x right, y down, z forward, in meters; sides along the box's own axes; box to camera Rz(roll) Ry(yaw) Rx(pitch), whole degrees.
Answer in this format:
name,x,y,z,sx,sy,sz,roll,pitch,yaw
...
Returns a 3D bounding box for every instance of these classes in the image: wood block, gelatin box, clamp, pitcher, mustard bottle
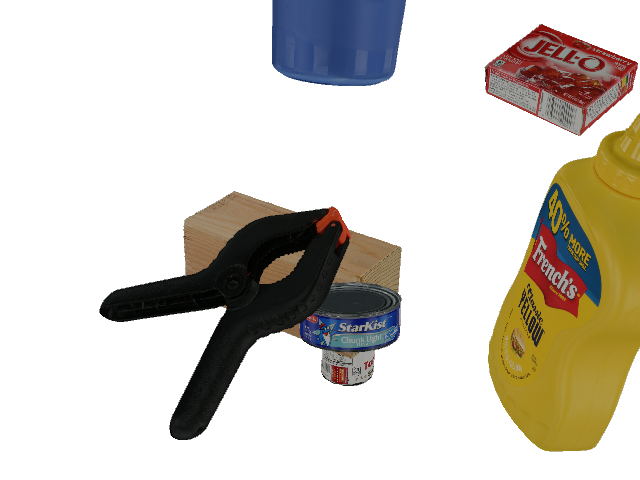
name,x,y,z,sx,sy,sz,roll,pitch,yaw
wood block,-0.031,0.031,1.084,0.206,0.091,0.090,20,34,29
gelatin box,0.181,-0.124,0.808,0.089,0.030,0.073,32,54,31
clamp,-0.050,0.046,0.677,0.171,0.120,0.039,-30,-27,4
pitcher,0.026,-0.254,0.882,0.145,0.243,0.149,8,19,10
mustard bottle,0.141,0.016,0.553,0.058,0.192,0.096,2,41,-13

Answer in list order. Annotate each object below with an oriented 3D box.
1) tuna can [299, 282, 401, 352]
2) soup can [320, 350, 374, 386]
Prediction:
name,x,y,z,sx,sy,sz,roll,pitch,yaw
tuna can,0.024,0.063,0.888,0.086,0.034,0.086,-1,15,0
soup can,0.033,0.119,1.307,0.068,0.102,0.068,1,28,0
